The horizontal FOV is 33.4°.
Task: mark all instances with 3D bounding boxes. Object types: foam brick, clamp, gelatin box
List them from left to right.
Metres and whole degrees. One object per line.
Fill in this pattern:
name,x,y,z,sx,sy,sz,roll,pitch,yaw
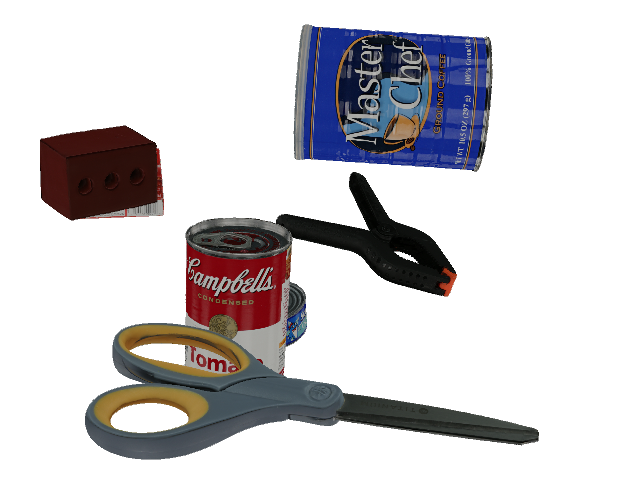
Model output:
foam brick,-0.175,-0.055,0.840,0.078,0.053,0.051,-15,31,-33
gelatin box,-0.208,-0.059,1.097,0.089,0.073,0.030,-2,-40,-11
clamp,0.061,0.002,1.245,0.210,0.036,0.164,38,43,26

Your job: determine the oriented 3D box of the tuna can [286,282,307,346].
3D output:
tuna can,-0.055,0.070,1.004,0.086,0.034,0.086,-4,26,2

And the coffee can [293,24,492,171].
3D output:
coffee can,0.053,-0.108,0.812,0.140,0.103,0.103,4,0,1

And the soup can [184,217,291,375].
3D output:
soup can,-0.055,0.043,0.693,0.068,0.102,0.068,3,20,-1

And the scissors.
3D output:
scissors,-0.015,0.080,0.467,0.202,0.016,0.096,15,33,23
